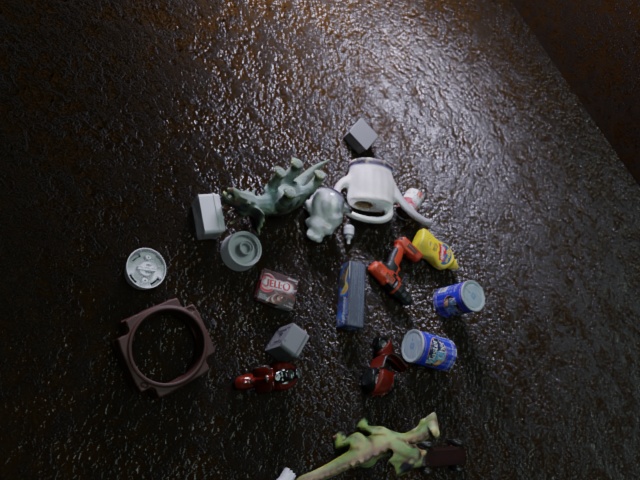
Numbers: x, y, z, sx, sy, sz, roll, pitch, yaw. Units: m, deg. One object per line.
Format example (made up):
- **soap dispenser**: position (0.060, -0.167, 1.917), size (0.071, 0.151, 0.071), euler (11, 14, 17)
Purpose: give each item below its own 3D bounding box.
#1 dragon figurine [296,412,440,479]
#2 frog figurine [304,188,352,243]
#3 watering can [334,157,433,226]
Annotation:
- **dragon figurine**: position (0.157, 0.559, 1.346), size (0.414, 0.240, 0.122), euler (-19, 89, -37)
- **frog figurine**: position (0.005, -0.079, 1.563), size (0.138, 0.120, 0.162), euler (34, 62, 22)
- **watering can**: position (0.207, -0.155, 1.703), size (0.347, 0.102, 0.228), euler (8, 68, -14)
